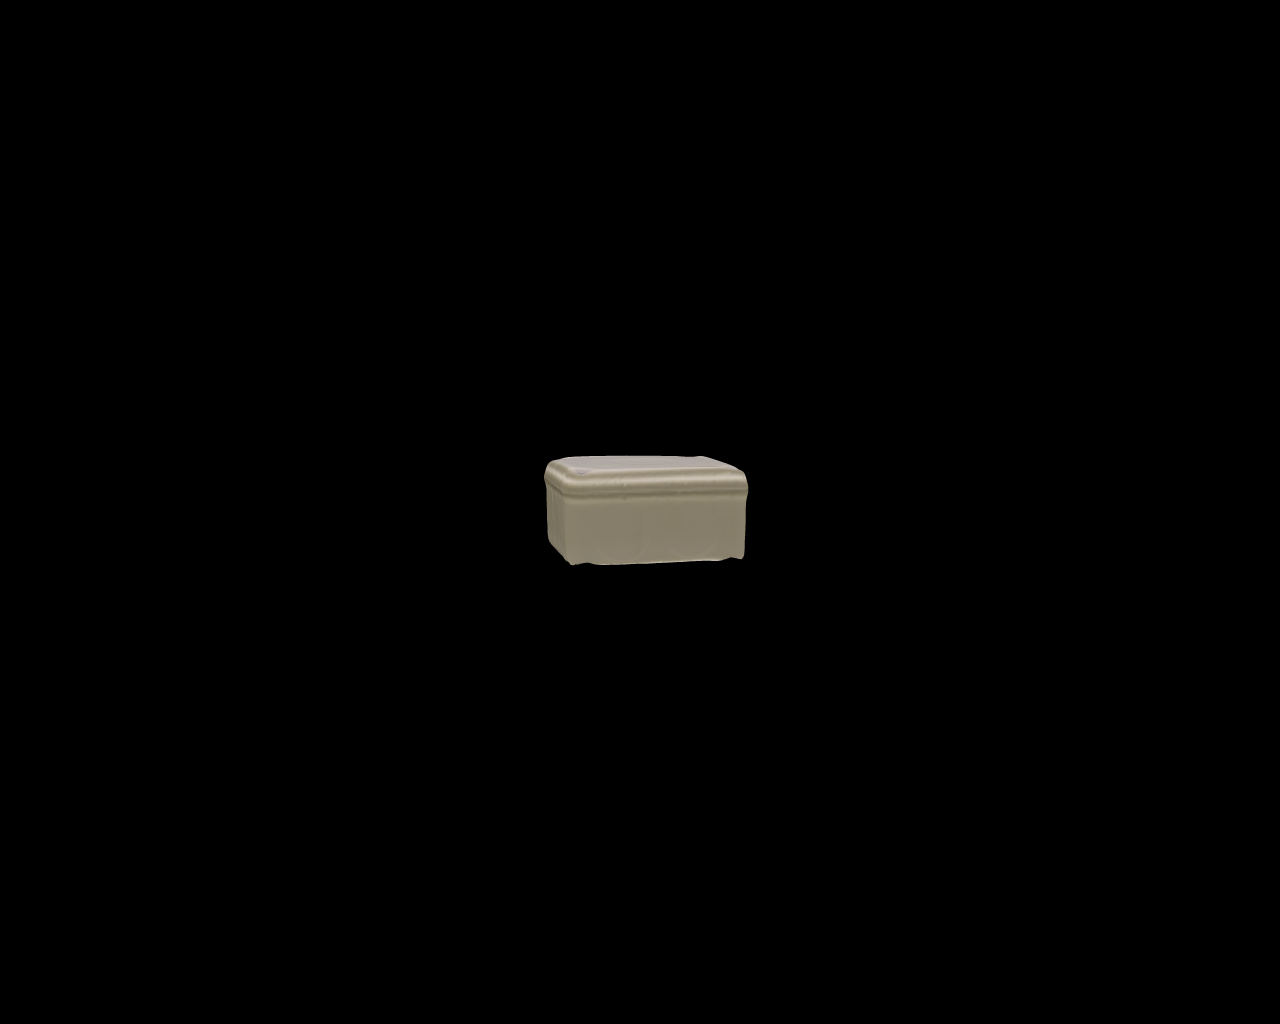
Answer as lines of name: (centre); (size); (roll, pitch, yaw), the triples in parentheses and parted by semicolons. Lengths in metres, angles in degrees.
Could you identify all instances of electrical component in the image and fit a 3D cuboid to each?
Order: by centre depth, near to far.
electrical component: (0.001, -0.003, 0.650); (0.109, 0.056, 0.109); (-1, 7, -11)
